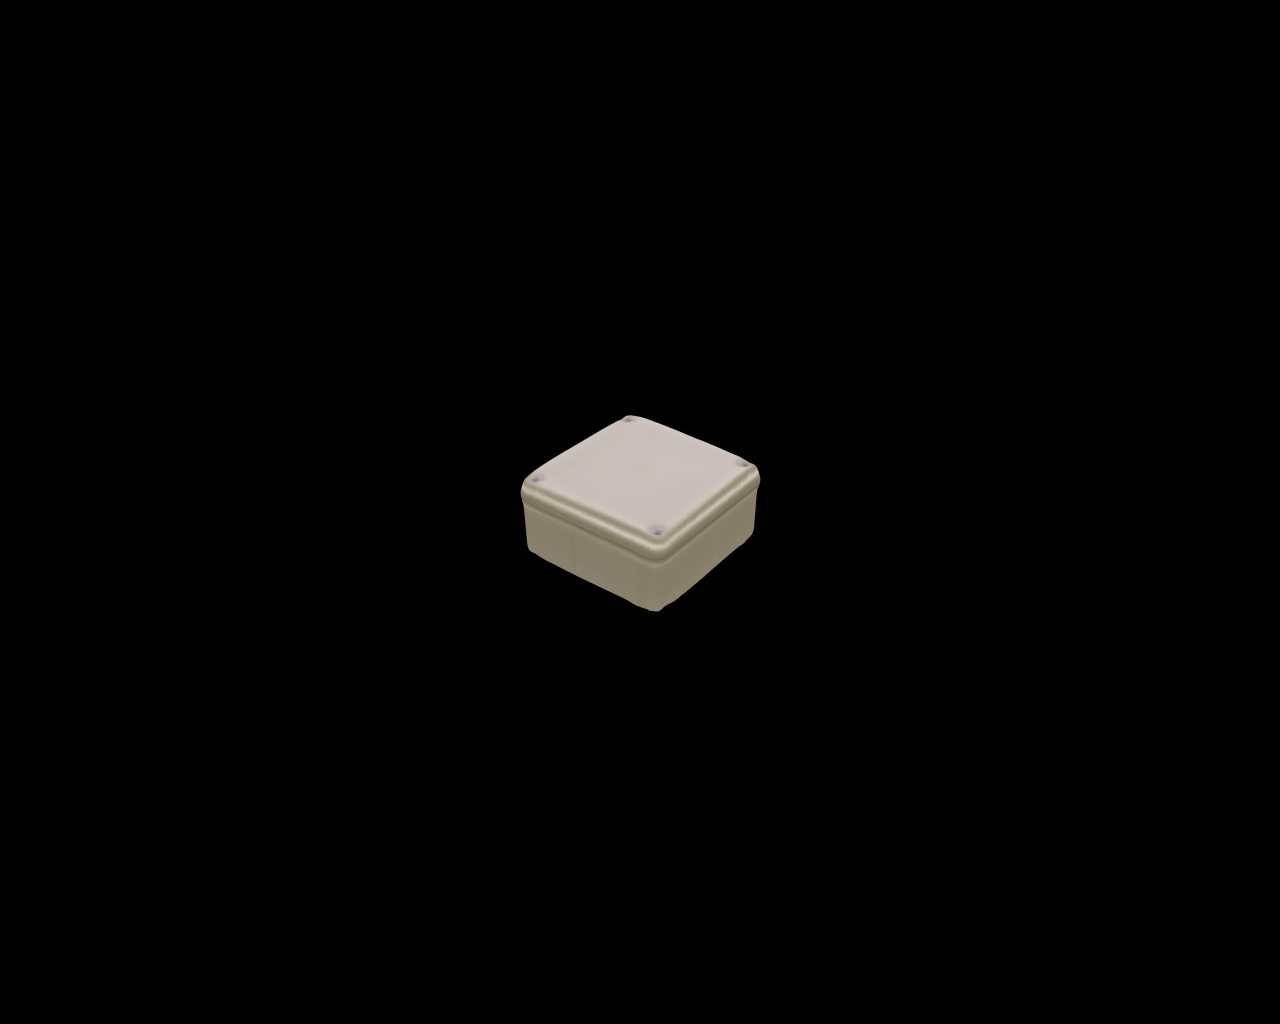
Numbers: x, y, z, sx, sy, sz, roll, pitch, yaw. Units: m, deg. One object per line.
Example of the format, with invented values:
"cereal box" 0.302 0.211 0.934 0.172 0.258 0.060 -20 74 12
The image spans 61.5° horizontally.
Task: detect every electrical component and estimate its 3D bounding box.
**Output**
"electrical component" 0.001 -0.003 0.650 0.109 0.056 0.109 24 41 31
